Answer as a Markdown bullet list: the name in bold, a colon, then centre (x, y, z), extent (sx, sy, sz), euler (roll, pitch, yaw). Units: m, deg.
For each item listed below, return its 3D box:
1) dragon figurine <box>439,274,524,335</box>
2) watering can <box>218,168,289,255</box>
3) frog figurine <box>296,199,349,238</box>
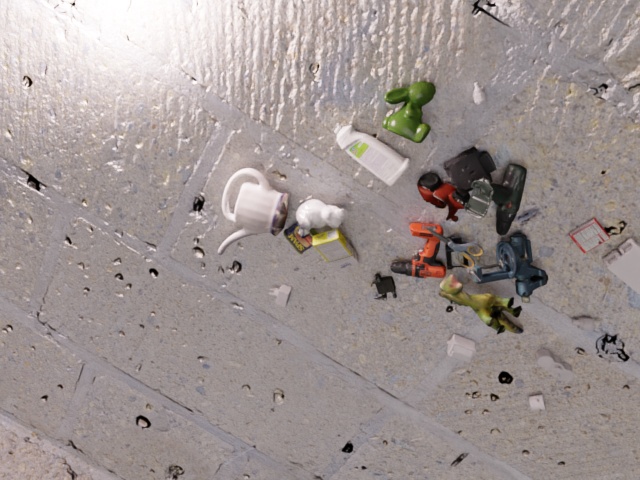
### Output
- **dragon figurine**: centre (0.506, 0.209, 1.671), extent (0.245, 0.123, 0.404), euler (25, -9, 39)
- **watering can**: centre (-0.227, -0.073, 1.734), extent (0.224, 0.341, 0.106), euler (18, 27, 3)
- **frog figurine**: centre (0.005, -0.083, 1.654), extent (0.138, 0.123, 0.157), euler (-10, -11, -47)
